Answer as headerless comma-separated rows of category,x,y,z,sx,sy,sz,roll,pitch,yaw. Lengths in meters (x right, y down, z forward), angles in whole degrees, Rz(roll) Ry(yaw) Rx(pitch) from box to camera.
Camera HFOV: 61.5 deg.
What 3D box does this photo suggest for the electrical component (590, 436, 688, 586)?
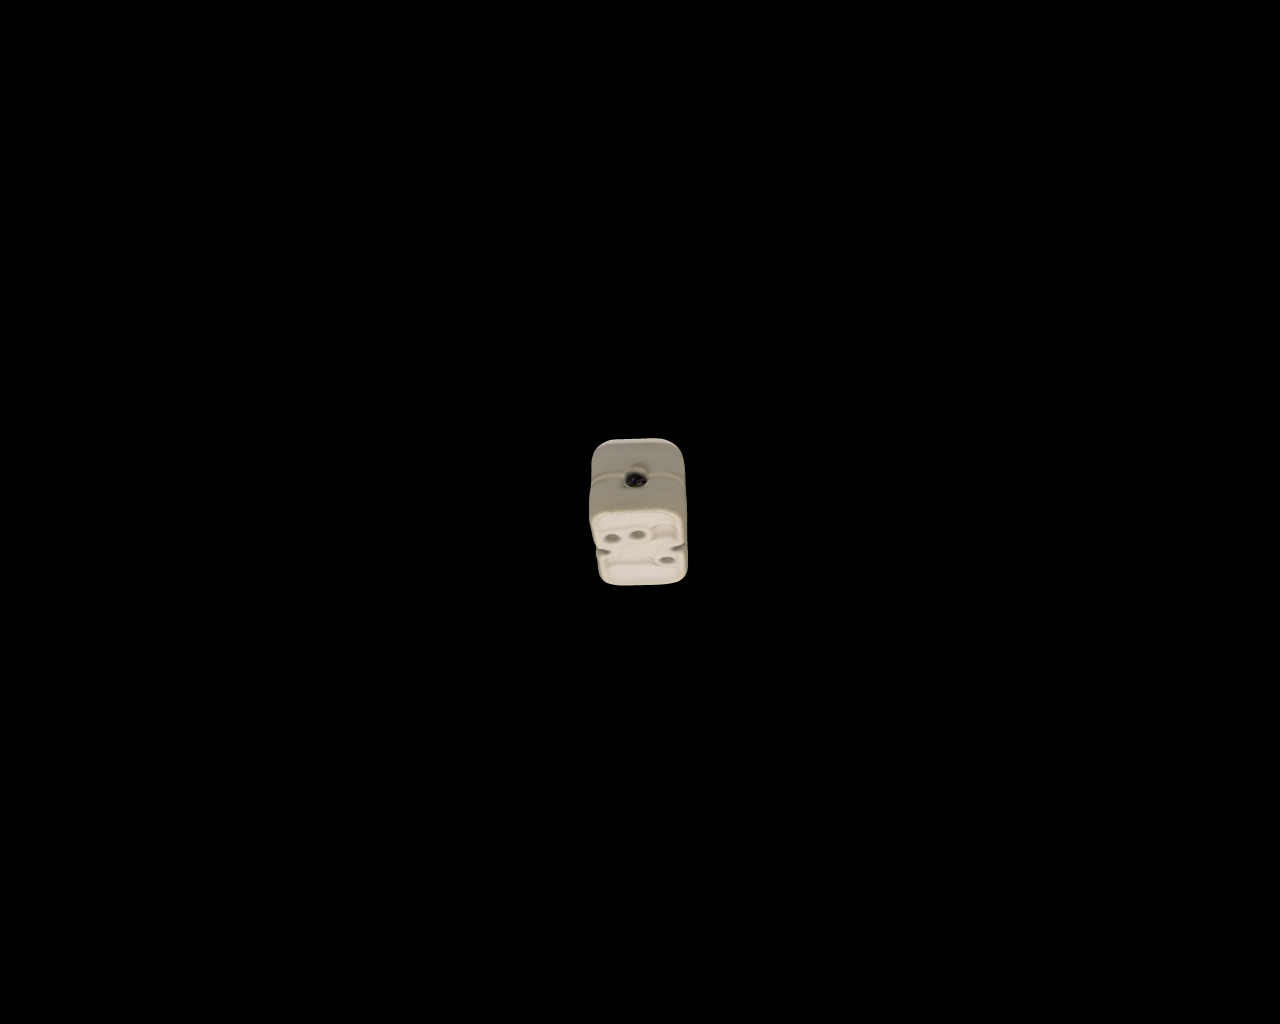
electrical component,0.001,-0.003,0.650,0.054,0.059,0.095,-2,-31,3
